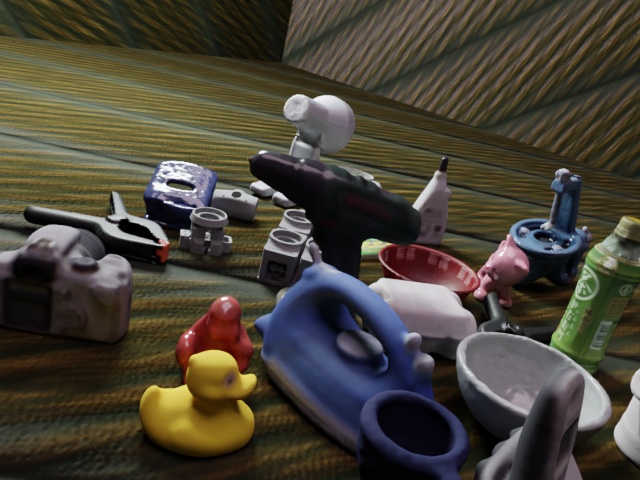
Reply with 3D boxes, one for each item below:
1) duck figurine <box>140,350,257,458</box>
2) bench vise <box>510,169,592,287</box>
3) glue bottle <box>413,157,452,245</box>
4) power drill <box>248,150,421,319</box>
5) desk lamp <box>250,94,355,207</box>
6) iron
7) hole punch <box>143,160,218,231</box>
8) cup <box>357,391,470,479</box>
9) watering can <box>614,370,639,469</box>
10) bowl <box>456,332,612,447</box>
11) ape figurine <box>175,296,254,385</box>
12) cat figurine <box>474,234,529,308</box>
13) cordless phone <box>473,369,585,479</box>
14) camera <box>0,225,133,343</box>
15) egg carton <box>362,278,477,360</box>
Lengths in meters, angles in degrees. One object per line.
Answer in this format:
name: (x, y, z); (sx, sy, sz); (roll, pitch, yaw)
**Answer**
duck figurine: (-0.105, 0.138, 0.514); (0.105, 0.086, 0.077); (9, 23, -11)
bench vise: (0.426, -0.027, 1.040); (0.121, 0.220, 0.208); (27, 26, 30)
glue bottle: (0.217, -0.076, 1.095); (0.078, 0.173, 0.037); (7, 23, -15)
power drill: (0.007, 0.003, 0.739); (0.230, 0.208, 0.075); (9, 23, -12)
desk lamp: (-0.028, -0.193, 1.179); (0.117, 0.213, 0.204); (24, 24, 23)
iron: (0.045, 0.114, 0.585); (0.119, 0.141, 0.257); (-7, 30, -41)
hole punch: (-0.226, -0.072, 0.937); (0.108, 0.091, 0.101); (12, 22, -5)
cup: (0.074, 0.196, 0.469); (0.092, 0.095, 0.117); (2, 25, -26)
watering can: (0.401, 0.161, 0.611); (0.100, 0.194, 0.173); (31, 28, 36)
bowl: (0.222, 0.176, 0.629); (0.167, 0.075, 0.167); (12, 22, -5)
ape figurine: (-0.105, 0.101, 0.595); (0.078, 0.092, 0.076); (15, 22, 2)
cat figurine: (0.300, 0.043, 0.934); (0.067, 0.118, 0.128); (16, 22, 6)
cordless phone: (0.188, 0.177, 0.461); (0.093, 0.185, 0.148); (27, 26, 30)
camera: (-0.276, 0.033, 0.646); (0.143, 0.101, 0.136); (11, 22, -6)
egg carton: (0.127, 0.103, 0.754); (0.150, 0.069, 0.107); (7, 23, -15)
